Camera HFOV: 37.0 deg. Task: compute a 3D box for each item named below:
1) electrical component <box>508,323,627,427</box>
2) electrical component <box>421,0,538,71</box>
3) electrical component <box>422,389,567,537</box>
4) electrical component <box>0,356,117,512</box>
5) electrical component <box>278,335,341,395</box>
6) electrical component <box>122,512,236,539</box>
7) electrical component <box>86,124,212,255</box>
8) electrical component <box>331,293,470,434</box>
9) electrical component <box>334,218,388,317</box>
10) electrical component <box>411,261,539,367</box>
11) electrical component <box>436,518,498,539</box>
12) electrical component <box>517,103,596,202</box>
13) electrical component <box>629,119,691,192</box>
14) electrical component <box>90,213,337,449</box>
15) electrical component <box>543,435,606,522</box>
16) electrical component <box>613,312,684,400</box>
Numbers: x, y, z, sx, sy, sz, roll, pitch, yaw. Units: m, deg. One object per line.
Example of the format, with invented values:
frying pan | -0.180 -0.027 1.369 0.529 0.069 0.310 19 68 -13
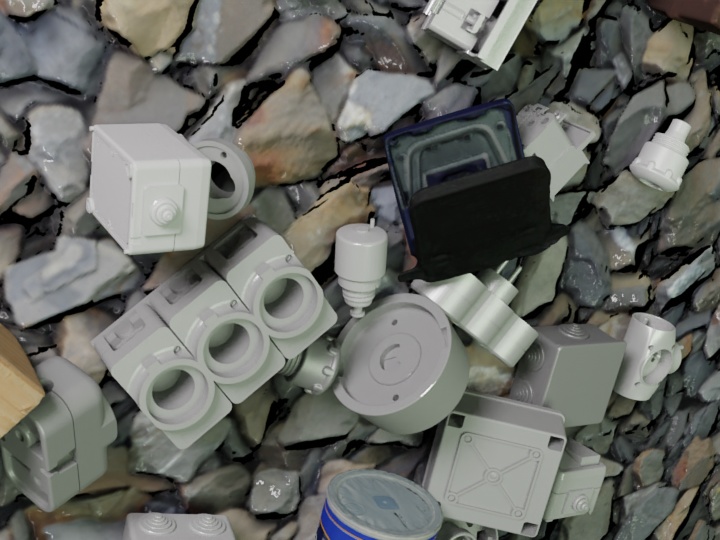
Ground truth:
electrical component | 0.193 0.098 1.013 0.100 0.048 0.099 -1 114 -33
electrical component | 0.099 -0.213 0.775 0.063 0.078 0.121 28 98 -10
electrical component | 0.119 0.172 0.967 0.109 0.056 0.108 13 110 1
electrical component | -0.208 0.110 0.739 0.059 0.054 0.095 -35 144 -40
electrical component | -0.049 0.068 0.844 0.062 0.048 0.048 22 101 -21
electrical component | -0.147 0.241 0.853 0.100 0.048 0.099 7 108 -21
electrical component | -0.131 -0.052 0.691 0.061 0.096 0.061 -6 117 -31
electrical component | 0.036 0.080 0.866 0.108 0.108 0.060 -47 136 -4
electrical component | 0.000 0.000 0.841 0.040 0.040 0.078 -12 120 -28
electrical component | 0.110 0.021 0.916 0.073 0.052 0.138 -52 130 0
electrical component | 0.081 0.257 1.029 0.099 0.064 0.099 -6 105 -24
electrical component | 0.148 -0.098 0.887 0.081 0.042 0.064 -47 127 -5
electrical component | 0.276 -0.104 0.966 0.048 0.048 0.062 27 90 -39
electrical component | -0.102 0.045 0.777 0.150 0.062 0.089 -40 122 -10
electrical component | 0.188 0.193 1.028 0.062 0.096 0.061 0 113 -33
electrical component | 0.294 0.086 1.076 0.079 0.044 0.077 2 113 -34
